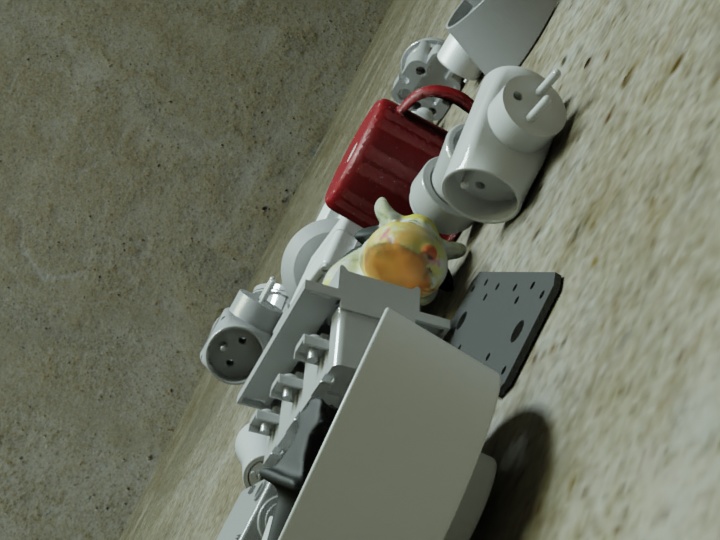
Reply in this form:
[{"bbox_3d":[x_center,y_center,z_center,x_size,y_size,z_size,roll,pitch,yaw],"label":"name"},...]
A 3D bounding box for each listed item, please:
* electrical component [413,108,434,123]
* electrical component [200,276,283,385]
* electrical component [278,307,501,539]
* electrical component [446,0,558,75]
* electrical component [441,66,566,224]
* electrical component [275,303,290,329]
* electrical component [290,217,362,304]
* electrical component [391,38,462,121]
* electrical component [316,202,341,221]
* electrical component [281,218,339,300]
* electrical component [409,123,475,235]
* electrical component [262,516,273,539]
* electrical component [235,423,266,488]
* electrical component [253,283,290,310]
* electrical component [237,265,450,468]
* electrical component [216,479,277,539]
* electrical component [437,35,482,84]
[{"bbox_3d":[0.047,-0.120,0.951,0.048,0.048,0.062,-53,4,48],"label":"electrical component"},{"bbox_3d":[-0.083,0.041,0.802,0.079,0.043,0.077,-61,8,4],"label":"electrical component"},{"bbox_3d":[0.014,0.075,0.391,0.108,0.060,0.108,25,-90,-88],"label":"electrical component"},{"bbox_3d":[0.112,-0.192,0.790,0.099,0.064,0.099,-46,13,14],"label":"electrical component"},{"bbox_3d":[0.082,-0.075,0.562,0.079,0.043,0.077,-50,14,57],"label":"electrical component"},{"bbox_3d":[-0.043,0.067,0.835,0.050,0.056,0.089,-61,8,5],"label":"electrical component"},{"bbox_3d":[0.000,0.000,0.764,0.096,0.062,0.061,-49,15,57],"label":"electrical component"},{"bbox_3d":[0.064,-0.180,0.997,0.078,0.058,0.057,-56,12,38],"label":"electrical component"},{"bbox_3d":[-0.013,-0.028,0.965,0.113,0.057,0.078,-64,8,-16],"label":"electrical component"},{"bbox_3d":[-0.021,-0.001,0.843,0.080,0.080,0.051,-61,2,4],"label":"electrical component"},{"bbox_3d":[0.059,-0.052,0.628,0.055,0.045,0.045,-53,12,50],"label":"electrical component"},{"bbox_3d":[-0.023,0.123,0.545,0.066,0.048,0.055,145,145,-73],"label":"electrical component"},{"bbox_3d":[-0.072,0.145,0.814,0.044,0.044,0.065,-61,12,8],"label":"electrical component"},{"bbox_3d":[-0.062,0.048,0.942,0.080,0.080,0.051,136,155,-66],"label":"electrical component"},{"bbox_3d":[-0.013,0.061,0.576,0.121,0.079,0.063,123,158,-48],"label":"electrical component"},{"bbox_3d":[-0.058,0.168,0.614,0.099,0.048,0.100,-62,8,-24],"label":"electrical component"},{"bbox_3d":[0.097,-0.194,0.893,0.078,0.040,0.040,-58,9,26],"label":"electrical component"}]
